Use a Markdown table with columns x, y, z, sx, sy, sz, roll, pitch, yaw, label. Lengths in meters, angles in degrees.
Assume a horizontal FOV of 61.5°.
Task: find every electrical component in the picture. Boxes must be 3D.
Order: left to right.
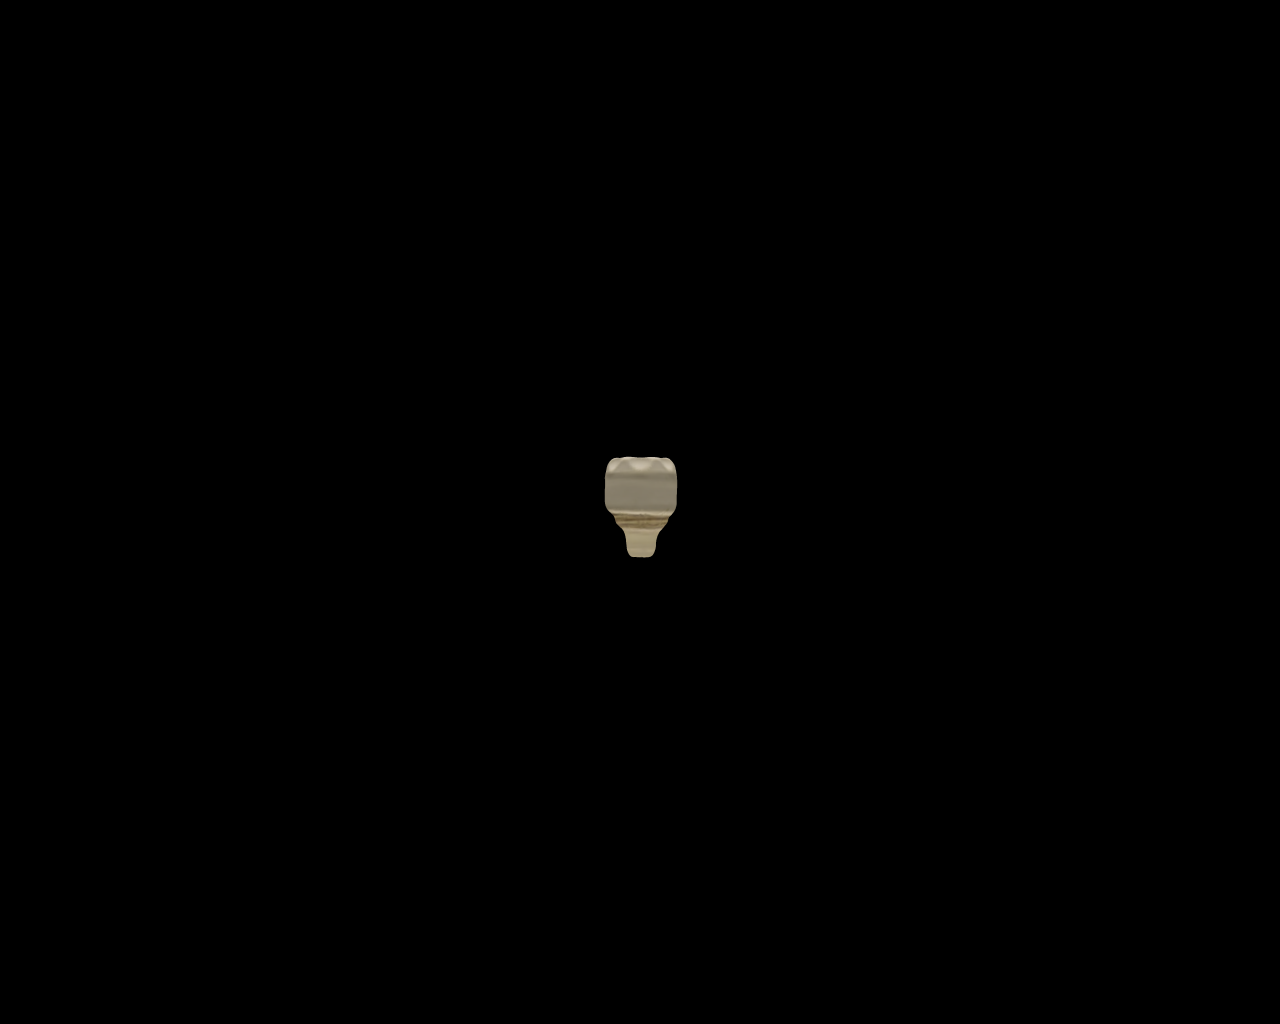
| x | y | z | sx | sy | sz | roll | pitch | yaw | label |
| --- | --- | --- | --- | --- | --- | --- | --- | --- | --- |
| 0.001 | -0.003 | 0.650 | 0.043 | 0.062 | 0.043 | 0 | 0 | 0 | electrical component |
